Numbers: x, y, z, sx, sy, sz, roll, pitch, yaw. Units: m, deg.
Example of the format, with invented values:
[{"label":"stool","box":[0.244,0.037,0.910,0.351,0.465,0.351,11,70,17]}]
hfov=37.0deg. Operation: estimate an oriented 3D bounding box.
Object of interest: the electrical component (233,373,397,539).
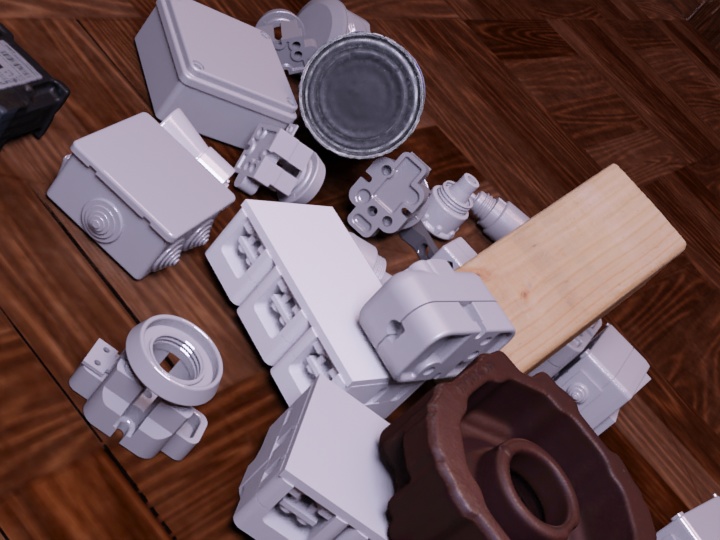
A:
[{"label":"electrical component","box":[0.009,0.146,0.628,0.150,0.061,0.089,37,30,-10]}]

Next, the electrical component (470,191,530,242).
[{"label":"electrical component","box":[0.134,-0.052,1.059,0.078,0.040,0.040,39,30,-6]}]

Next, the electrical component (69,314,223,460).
[{"label":"electrical component","box":[-0.113,0.062,0.597,0.078,0.057,0.058,37,30,-10]}]

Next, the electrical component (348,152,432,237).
[{"label":"electrical component","box":[0.028,-0.063,0.918,0.058,0.078,0.057,43,10,8]}]

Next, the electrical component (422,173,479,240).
[{"label":"electrical component","box":[0.083,-0.062,0.988,0.048,0.062,0.048,30,32,-21]}]

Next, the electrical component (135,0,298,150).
[{"label":"electrical component","box":[-0.118,-0.160,0.879,0.109,0.056,0.108,16,39,-39]}]

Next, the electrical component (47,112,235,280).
[{"label":"electrical component","box":[-0.145,-0.049,0.711,0.100,0.048,0.099,43,29,1]}]

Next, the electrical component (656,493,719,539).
[{"label":"electrical component","box":[0.255,0.222,0.827,0.096,0.061,0.061,-3,52,-52]}]

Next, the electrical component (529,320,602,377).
[{"label":"electrical component","box":[0.163,0.057,0.933,0.053,0.059,0.095,47,30,7]}]

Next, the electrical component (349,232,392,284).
[{"label":"electrical component","box":[0.000,0.000,0.828,0.062,0.043,0.043,30,32,-23]}]

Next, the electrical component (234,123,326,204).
[{"label":"electrical component","box":[-0.061,-0.081,0.850,0.055,0.066,0.048,32,-5,-35]}]

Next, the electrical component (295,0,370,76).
[{"label":"electrical component","box":[-0.031,-0.219,1.040,0.051,0.080,0.080,19,37,-44]}]

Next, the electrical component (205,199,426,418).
[{"label":"electrical component","box":[-0.031,0.030,0.731,0.089,0.061,0.150,1,50,-50]}]

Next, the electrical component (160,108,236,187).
[{"label":"electrical component","box":[-0.124,-0.080,0.786,0.065,0.044,0.044,43,29,-9]}]

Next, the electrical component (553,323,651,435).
[{"label":"electrical component","box":[0.204,0.099,0.925,0.061,0.061,0.096,47,30,7]}]

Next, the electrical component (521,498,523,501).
[{"label":"electrical component","box":[0.108,0.125,0.744,0.099,0.099,0.064,-3,86,-52]}]

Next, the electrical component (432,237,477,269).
[{"label":"electrical component","box":[0.094,0.009,0.923,0.065,0.047,0.077,48,30,9]}]

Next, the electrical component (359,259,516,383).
[{"label":"electrical component","box":[0.049,0.033,0.703,0.095,0.053,0.059,1,49,-50]}]

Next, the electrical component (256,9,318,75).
[{"label":"electrical component","box":[-0.074,-0.211,0.999,0.055,0.066,0.048,-100,179,-48]}]
